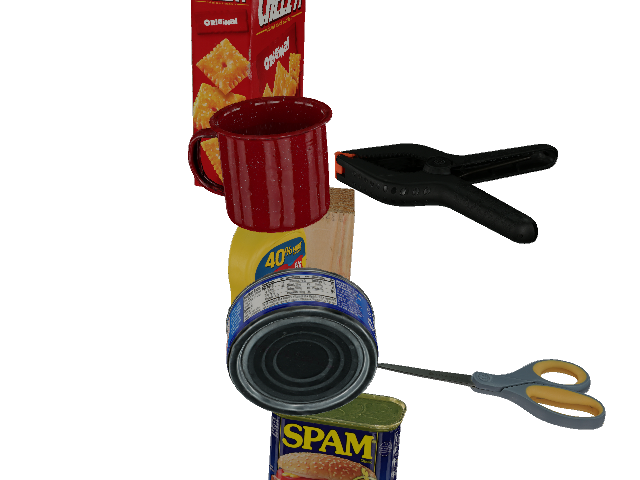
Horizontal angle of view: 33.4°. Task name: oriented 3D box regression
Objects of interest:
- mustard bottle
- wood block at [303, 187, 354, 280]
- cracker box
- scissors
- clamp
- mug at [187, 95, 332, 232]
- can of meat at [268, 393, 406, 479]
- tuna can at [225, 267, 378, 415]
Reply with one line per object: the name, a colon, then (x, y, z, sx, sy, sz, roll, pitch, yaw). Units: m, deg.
mustard bottle: (-0.053, 0.032, 1.084, 0.058, 0.192, 0.096, 18, 27, 36)
wood block: (-0.006, 0.041, 1.388, 0.090, 0.206, 0.091, 3, 23, -1)
cracker box: (-0.067, -0.174, 1.065, 0.072, 0.214, 0.164, 9, 22, 15)
scissors: (0.157, 0.120, 0.958, 0.202, 0.016, 0.096, 17, 29, 16)
clamp: (0.118, -0.061, 0.998, 0.210, 0.036, 0.164, 12, 33, 21)
mug: (-0.047, -0.058, 0.820, 0.117, 0.081, 0.093, 3, 27, 14)
can of meat: (0.010, 0.162, 0.809, 0.102, 0.084, 0.057, 7, 15, 11)
tuna can: (-0.010, 0.058, 0.598, 0.086, 0.086, 0.034, 0, 38, -4)
